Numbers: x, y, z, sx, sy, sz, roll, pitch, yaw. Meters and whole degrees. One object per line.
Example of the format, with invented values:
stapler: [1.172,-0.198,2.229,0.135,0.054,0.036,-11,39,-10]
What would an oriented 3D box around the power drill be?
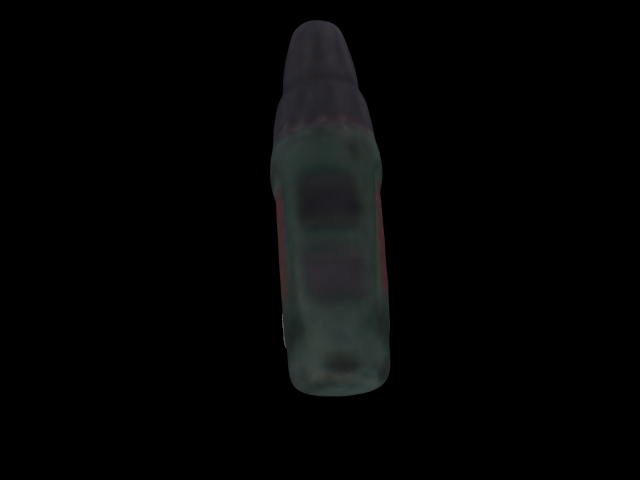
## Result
power drill: [0.004,0.001,0.400,0.075,0.208,0.229,-4,62,-2]
